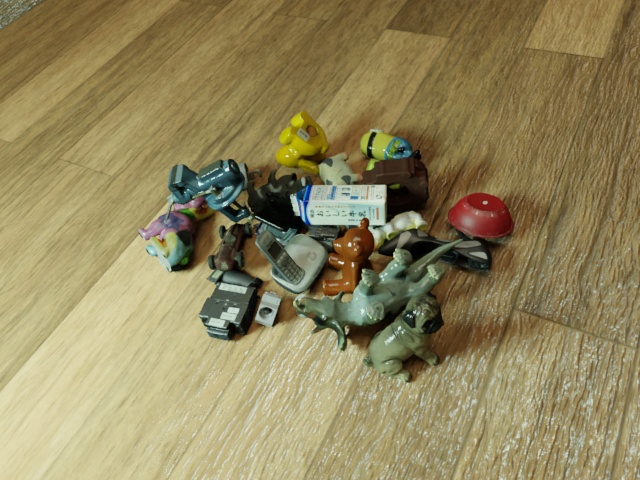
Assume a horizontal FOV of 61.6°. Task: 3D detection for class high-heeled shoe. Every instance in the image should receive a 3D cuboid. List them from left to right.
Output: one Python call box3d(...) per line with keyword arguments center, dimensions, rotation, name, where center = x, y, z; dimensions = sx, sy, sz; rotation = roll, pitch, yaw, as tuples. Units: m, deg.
box3d(center=(0.273, 0.041, 1.265), dimensions=(0.249, 0.086, 0.145), rotation=(-15, 48, -8), name="high-heeled shoe")

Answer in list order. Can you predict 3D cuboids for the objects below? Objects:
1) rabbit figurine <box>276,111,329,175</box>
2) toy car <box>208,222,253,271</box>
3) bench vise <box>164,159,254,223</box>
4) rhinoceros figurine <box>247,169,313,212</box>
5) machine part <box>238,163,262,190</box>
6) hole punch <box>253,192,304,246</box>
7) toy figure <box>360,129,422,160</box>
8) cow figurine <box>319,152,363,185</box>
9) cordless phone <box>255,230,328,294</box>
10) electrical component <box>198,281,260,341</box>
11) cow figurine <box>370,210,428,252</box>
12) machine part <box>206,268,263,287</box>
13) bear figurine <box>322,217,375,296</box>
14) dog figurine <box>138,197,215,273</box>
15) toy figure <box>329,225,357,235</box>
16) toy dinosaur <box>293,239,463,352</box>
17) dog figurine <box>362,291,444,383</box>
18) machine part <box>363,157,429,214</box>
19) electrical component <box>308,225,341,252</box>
box3d(center=(-0.055, -0.264, 1.550), dimensions=(0.162, 0.173, 0.122), rotation=(31, 51, -21), name="rabbit figurine")
box3d(center=(-0.230, 0.009, 1.390), dimensions=(0.089, 0.053, 0.202), rotation=(-7, 35, 9), name="toy car")
box3d(center=(-0.268, -0.109, 1.382), dimensions=(0.224, 0.240, 0.129), rotation=(-31, 46, 16), name="bench vise")
box3d(center=(-0.113, -0.137, 1.495), dimensions=(0.190, 0.073, 0.112), rotation=(-20, 49, -5), name="rhinoceros figurine")
box3d(center=(-0.288, -0.169, 1.552), dimensions=(0.243, 0.079, 0.079), rotation=(-12, 50, 2), name="machine part")
box3d(center=(-0.104, -0.050, 1.412), dimensions=(0.142, 0.092, 0.116), rotation=(25, 51, 20), name="hole punch")
box3d(center=(0.197, -0.258, 1.529), dimensions=(0.180, 0.082, 0.089), rotation=(33, 62, 29), name="toy figure")
box3d(center=(0.051, -0.148, 1.466), dimensions=(0.127, 0.085, 0.195), rotation=(-17, 52, -10), name="cow figurine")
box3d(center=(-0.075, 0.024, 1.277), dimensions=(0.089, 0.184, 0.146), rotation=(2, 48, 44), name="cordless phone")
box3d(center=(-0.218, 0.170, 1.275), dimensions=(0.115, 0.058, 0.134), rotation=(8, 54, 20), name="electrical component")
box3d(center=(0.177, -0.027, 1.351), dimensions=(0.167, 0.068, 0.098), rotation=(-15, 45, -6), name="cow figurine")
box3d(center=(-0.213, 0.094, 1.350), dimensions=(0.139, 0.039, 0.084), rotation=(15, 47, 24), name="machine part")
box3d(center=(0.064, 0.040, 1.236), dimensions=(0.132, 0.195, 0.120), rotation=(3, 55, 14), name="bear figurine")
box3d(center=(-0.362, -0.034, 1.441), dimensions=(0.192, 0.108, 0.219), rotation=(33, 61, 32), name="dog figurine")
box3d(center=(0.076, -0.046, 1.391), dimensions=(0.155, 0.057, 0.064), rotation=(-11, 57, 1), name="toy figure")
box3d(center=(0.145, 0.122, 1.190), dimensions=(0.405, 0.192, 0.131), rotation=(-19, 69, -27), name="toy dinosaur")
box3d(center=(0.163, 0.192, 1.097), dimensions=(0.172, 0.190, 0.121), rotation=(-29, 52, -11), name="dog figurine")
box3d(center=(0.195, -0.134, 1.373), dimensions=(0.179, 0.179, 0.056), rotation=(-4, 54, 8), name="machine part")
box3d(center=(-0.003, -0.004, 1.366), dimensions=(0.119, 0.074, 0.048), rotation=(7, 53, 20), name="electrical component")
